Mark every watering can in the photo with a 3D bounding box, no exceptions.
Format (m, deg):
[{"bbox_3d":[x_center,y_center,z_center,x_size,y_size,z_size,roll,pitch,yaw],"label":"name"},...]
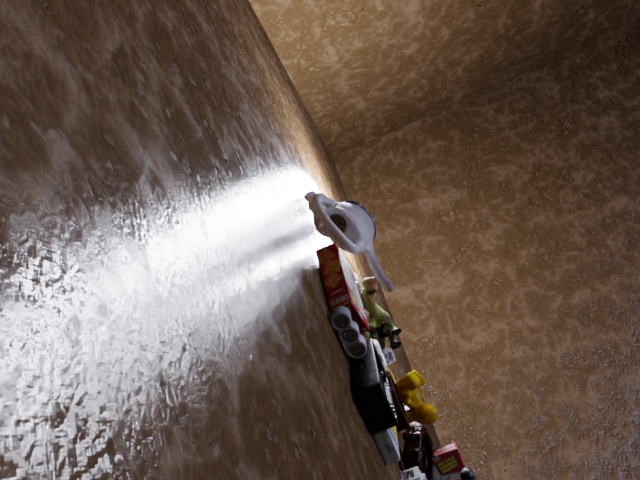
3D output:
[{"bbox_3d":[0.110,-0.005,1.518,0.349,0.102,0.226,49,24,5],"label":"watering can"}]

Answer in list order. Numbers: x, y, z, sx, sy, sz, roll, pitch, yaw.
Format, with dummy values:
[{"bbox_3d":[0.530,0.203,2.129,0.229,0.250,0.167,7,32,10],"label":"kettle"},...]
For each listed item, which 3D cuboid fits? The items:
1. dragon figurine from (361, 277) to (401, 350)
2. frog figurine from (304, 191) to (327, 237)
[{"bbox_3d":[0.201,0.283,1.904,0.400,0.122,0.248,85,-11,-48],"label":"dragon figurine"},{"bbox_3d":[0.005,-0.085,1.693,0.159,0.121,0.140,31,22,-4],"label":"frog figurine"}]
